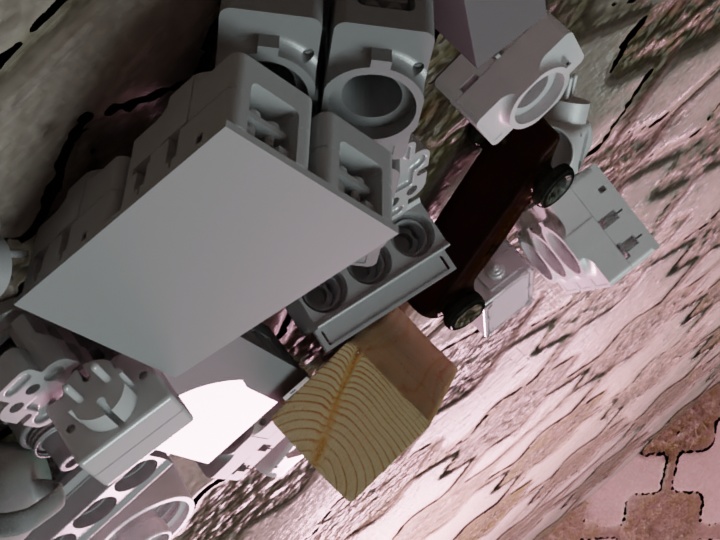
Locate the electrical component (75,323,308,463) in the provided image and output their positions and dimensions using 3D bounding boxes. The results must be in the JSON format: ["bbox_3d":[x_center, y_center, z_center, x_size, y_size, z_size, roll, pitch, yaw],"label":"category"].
[{"bbox_3d":[-0.125,0.069,0.763,0.105,0.060,0.186,-42,156,2],"label":"electrical component"}]

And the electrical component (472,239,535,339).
[{"bbox_3d":[0.122,0.010,1.016,0.062,0.061,0.096,-37,156,-10],"label":"electrical component"}]

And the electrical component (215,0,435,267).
[{"bbox_3d":[-0.028,-0.079,0.594,0.105,0.060,0.186,6,142,-6],"label":"electrical component"}]

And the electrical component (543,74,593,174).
[{"bbox_3d":[0.165,-0.119,0.874,0.077,0.043,0.079,-35,137,-62],"label":"electrical component"}]

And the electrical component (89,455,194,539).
[{"bbox_3d":[-0.190,0.208,0.902,0.108,0.060,0.108,-32,154,-18],"label":"electrical component"}]

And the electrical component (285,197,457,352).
[{"bbox_3d":[0.000,0.000,0.821,0.121,0.078,0.063,-32,176,-18],"label":"electrical component"}]

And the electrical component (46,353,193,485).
[{"bbox_3d":[-0.146,0.076,0.621,0.066,0.047,0.076,-37,149,-8],"label":"electrical component"}]

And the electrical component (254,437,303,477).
[{"bbox_3d":[-0.057,0.151,1.018,0.079,0.043,0.077,-5,138,-51],"label":"electrical component"}]

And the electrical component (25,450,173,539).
[{"bbox_3d":[-0.208,0.155,0.786,0.121,0.063,0.079,-42,155,3],"label":"electrical component"}]

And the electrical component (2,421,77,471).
[{"bbox_3d":[-0.204,0.103,0.706,0.048,0.062,0.048,-32,154,-18],"label":"electrical component"}]

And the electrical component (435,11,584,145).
[{"bbox_3d":[0.108,-0.138,0.757,0.089,0.055,0.050,-44,155,8],"label":"electrical component"}]

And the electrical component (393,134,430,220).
[{"bbox_3d":[0.007,-0.075,0.717,0.058,0.057,0.078,-31,154,-21],"label":"electrical component"}]

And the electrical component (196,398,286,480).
[{"bbox_3d":[-0.101,0.131,0.914,0.089,0.050,0.056,-44,155,7],"label":"electrical component"}]

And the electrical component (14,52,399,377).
[{"bbox_3d":[-0.083,-0.023,0.566,0.105,0.060,0.186,30,134,-32],"label":"electrical component"}]

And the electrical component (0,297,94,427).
[{"bbox_3d":[-0.197,0.053,0.639,0.058,0.057,0.078,-43,155,5],"label":"electrical component"}]

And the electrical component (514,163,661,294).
[{"bbox_3d":[0.192,-0.030,0.955,0.062,0.089,0.150,-38,179,-5],"label":"electrical component"}]

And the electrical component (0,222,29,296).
[{"bbox_3d":[-0.206,-0.003,0.549,0.077,0.043,0.079,-51,154,22],"label":"electrical component"}]
